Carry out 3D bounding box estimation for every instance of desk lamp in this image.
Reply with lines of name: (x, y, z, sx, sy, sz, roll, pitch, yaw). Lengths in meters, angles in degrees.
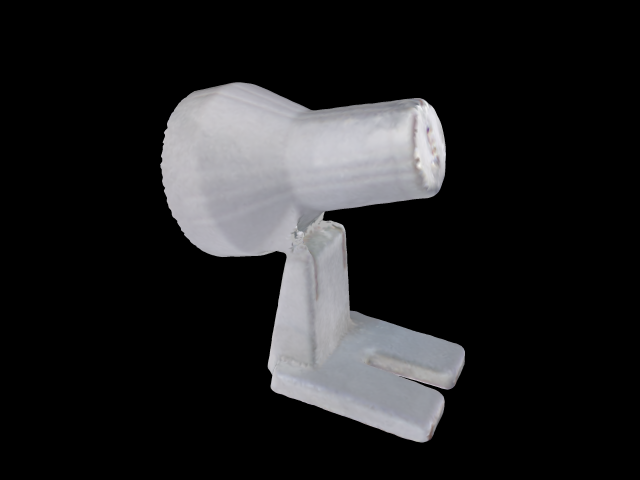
desk lamp: (0.004, 0.001, 0.400, 0.202, 0.214, 0.118, 13, 32, 23)
